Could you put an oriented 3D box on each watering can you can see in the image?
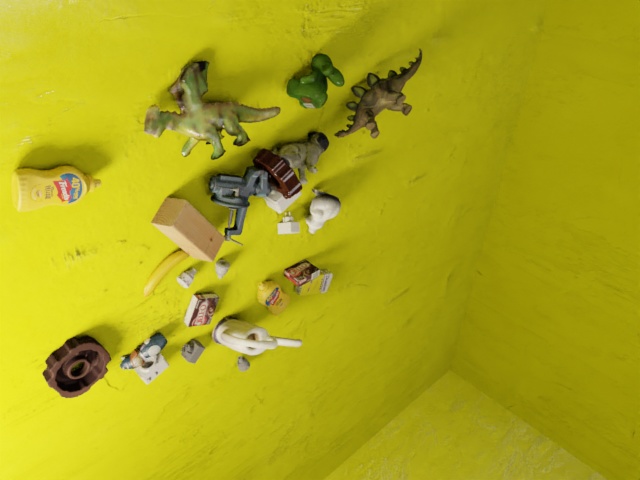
[{"bbox_3d":[-0.236,0.353,1.855,0.345,0.225,0.104,18,83,-54],"label":"watering can"}]

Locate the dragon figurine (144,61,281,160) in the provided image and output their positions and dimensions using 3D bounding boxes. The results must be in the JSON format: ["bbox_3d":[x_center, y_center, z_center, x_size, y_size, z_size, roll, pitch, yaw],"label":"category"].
[{"bbox_3d":[-0.294,-0.364,1.397,0.416,0.123,0.237,-39,131,-29],"label":"dragon figurine"}]

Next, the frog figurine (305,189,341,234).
[{"bbox_3d":[0.006,-0.096,1.917,0.137,0.123,0.159,16,91,-72],"label":"frog figurine"}]
